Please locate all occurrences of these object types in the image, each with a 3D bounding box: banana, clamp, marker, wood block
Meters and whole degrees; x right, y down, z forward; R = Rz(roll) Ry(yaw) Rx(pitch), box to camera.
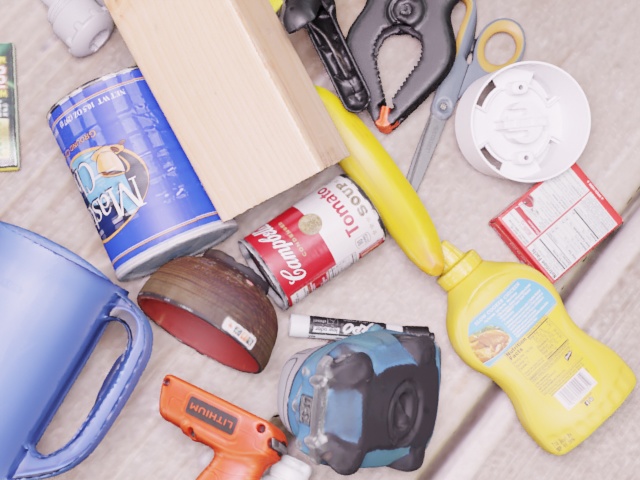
[{"bbox_3d":[0.040,-0.053,0.874,0.037,0.069,0.198,-40,86,23],"label":"banana"},{"bbox_3d":[0.084,-0.194,0.904,0.165,0.036,0.210,4,83,11],"label":"clamp"},{"bbox_3d":[-0.010,-0.193,0.861,0.039,0.120,0.171,-26,60,8],"label":"clamp"},{"bbox_3d":[0.035,0.075,0.878,0.121,0.020,0.020,6,81,-6],"label":"marker"},{"bbox_3d":[-0.072,-0.129,0.807,0.091,0.090,0.206,-27,93,20],"label":"wood block"}]

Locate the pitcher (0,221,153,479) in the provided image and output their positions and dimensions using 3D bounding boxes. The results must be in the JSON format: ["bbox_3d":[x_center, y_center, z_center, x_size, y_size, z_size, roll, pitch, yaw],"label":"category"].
[{"bbox_3d":[-0.243,0.114,0.784,0.144,0.149,0.243,32,81,-35],"label":"pitcher"}]

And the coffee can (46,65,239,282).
[{"bbox_3d":[-0.138,-0.051,0.834,0.102,0.103,0.140,-24,85,-10],"label":"coffee can"}]

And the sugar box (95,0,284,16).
[{"bbox_3d":[-0.127,-0.212,0.889,0.176,0.048,0.093,37,80,-2],"label":"sugar box"}]

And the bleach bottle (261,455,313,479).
[{"bbox_3d":[-0.061,0.287,0.812,0.102,0.068,0.250,24,77,0],"label":"bleach bottle"}]

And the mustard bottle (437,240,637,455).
[{"bbox_3d":[0.160,0.076,0.873,0.096,0.058,0.191,-42,88,-5],"label":"mustard bottle"}]

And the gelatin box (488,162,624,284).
[{"bbox_3d":[0.200,-0.015,0.906,0.089,0.030,0.073,-40,89,-11],"label":"gelatin box"}]

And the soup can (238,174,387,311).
[{"bbox_3d":[-0.006,0.001,0.860,0.102,0.068,0.068,-34,87,-11],"label":"soup can"}]

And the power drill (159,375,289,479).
[{"bbox_3d":[-0.121,0.199,0.790,0.184,0.057,0.187,22,78,16],"label":"power drill"}]

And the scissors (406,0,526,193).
[{"bbox_3d":[0.125,-0.118,0.920,0.096,0.016,0.202,7,81,-6],"label":"scissors"}]
